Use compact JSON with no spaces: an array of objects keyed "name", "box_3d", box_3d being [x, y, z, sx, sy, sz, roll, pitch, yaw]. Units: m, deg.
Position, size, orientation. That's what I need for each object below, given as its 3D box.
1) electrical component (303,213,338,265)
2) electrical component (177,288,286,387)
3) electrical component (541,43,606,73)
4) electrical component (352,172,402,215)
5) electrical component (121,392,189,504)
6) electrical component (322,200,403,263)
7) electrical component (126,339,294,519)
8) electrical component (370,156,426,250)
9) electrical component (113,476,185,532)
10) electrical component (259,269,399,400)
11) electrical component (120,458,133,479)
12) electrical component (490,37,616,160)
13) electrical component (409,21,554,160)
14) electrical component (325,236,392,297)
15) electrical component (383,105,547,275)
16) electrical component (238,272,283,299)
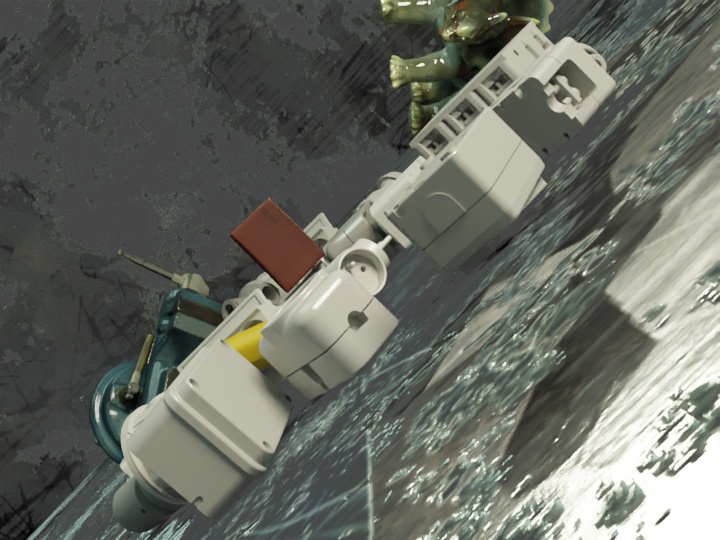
[{"name":"electrical component","box_3d":[-0.026,-0.020,1.193,0.042,0.081,0.064,-42,-17,34]},{"name":"electrical component","box_3d":[-0.102,0.084,0.983,0.121,0.078,0.063,-44,-17,26]},{"name":"electrical component","box_3d":[0.158,-0.144,0.784,0.048,0.048,0.062,-46,11,-7]},{"name":"electrical component","box_3d":[0.033,-0.066,1.138,0.057,0.058,0.078,-52,7,-28]},{"name":"electrical component","box_3d":[-0.132,0.127,0.795,0.051,0.080,0.080,-38,8,25]},{"name":"electrical component","box_3d":[0.003,-0.024,1.052,0.059,0.054,0.095,-45,5,14]},{"name":"electrical component","box_3d":[-0.093,0.099,0.699,0.057,0.078,0.113,-48,4,11]},{"name":"electrical component","box_3d":[0.047,-0.060,0.993,0.056,0.050,0.089,-44,5,22]},{"name":"electrical component","box_3d":[-0.162,0.176,0.854,0.081,0.043,0.043,-41,7,47]},{"name":"electrical component","box_3d":[-0.025,0.041,0.710,0.053,0.059,0.095,-48,5,-29]},{"name":"electrical component","box_3d":[-0.175,0.168,0.966,0.057,0.058,0.078,-49,5,-5]},{"name":"electrical component","box_3d":[0.128,-0.114,0.745,0.055,0.050,0.089,-48,5,-29]},{"name":"electrical component","box_3d":[0.131,-0.165,1.081,0.150,0.062,0.089,-41,6,43]},{"name":"electrical component","box_3d":[0.000,0.000,0.932,0.079,0.044,0.077,-48,5,-26]},{"name":"electrical component","box_3d":[0.068,-0.048,0.639,0.062,0.061,0.096,-43,6,34]},{"name":"electrical component","box_3d":[-0.090,0.039,1.190,0.051,0.080,0.080,-43,1,-43]}]
